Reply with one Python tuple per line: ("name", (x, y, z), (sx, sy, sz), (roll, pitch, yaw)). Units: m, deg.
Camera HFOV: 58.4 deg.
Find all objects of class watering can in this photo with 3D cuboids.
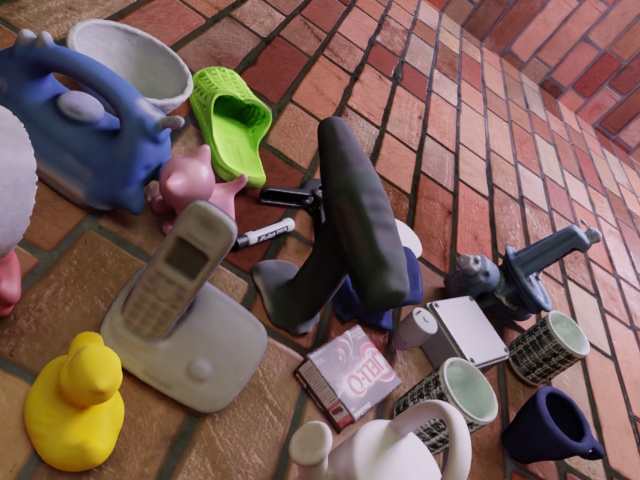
("watering can", (0.053, 0.209, 0.495), (0.173, 0.193, 0.100), (10, 45, -35))

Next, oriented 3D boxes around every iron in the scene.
("iron", (-0.271, -0.149, 0.633), (0.258, 0.141, 0.119), (36, 35, -6))

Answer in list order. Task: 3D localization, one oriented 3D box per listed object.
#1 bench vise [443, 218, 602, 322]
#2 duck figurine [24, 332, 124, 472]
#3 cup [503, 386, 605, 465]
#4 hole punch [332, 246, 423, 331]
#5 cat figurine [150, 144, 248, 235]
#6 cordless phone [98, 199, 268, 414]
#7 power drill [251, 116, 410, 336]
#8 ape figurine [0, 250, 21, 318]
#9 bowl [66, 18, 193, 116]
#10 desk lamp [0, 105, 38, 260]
("bench vise", (0.316, 0.051, 0.884), (0.208, 0.219, 0.121), (-1, 51, -43))
("duck figurine", (-0.188, 0.124, 0.460), (0.078, 0.086, 0.104), (9, 45, -36))
("cup", (0.298, 0.260, 0.750), (0.118, 0.094, 0.092), (38, 35, -2))
("hole punch", (0.075, 0.055, 0.771), (0.101, 0.091, 0.108), (21, 39, -24))
("cat figurine", (-0.142, -0.060, 0.675), (0.128, 0.117, 0.067), (-4, 54, -45))
("cordless phone", (-0.103, 0.061, 0.521), (0.148, 0.184, 0.094), (33, 36, -9))
("power drill", (0.006, 0.002, 0.664), (0.076, 0.208, 0.229), (1, 50, -41))
("ape figurine", (-0.283, 0.024, 0.477), (0.078, 0.092, 0.076), (38, 35, -3))
("bowl", (-0.262, -0.216, 0.771), (0.168, 0.074, 0.167), (25, 38, -21))
("desk lamp", (-0.315, -0.002, 0.371), (0.204, 0.213, 0.118), (-17, 64, -50))
